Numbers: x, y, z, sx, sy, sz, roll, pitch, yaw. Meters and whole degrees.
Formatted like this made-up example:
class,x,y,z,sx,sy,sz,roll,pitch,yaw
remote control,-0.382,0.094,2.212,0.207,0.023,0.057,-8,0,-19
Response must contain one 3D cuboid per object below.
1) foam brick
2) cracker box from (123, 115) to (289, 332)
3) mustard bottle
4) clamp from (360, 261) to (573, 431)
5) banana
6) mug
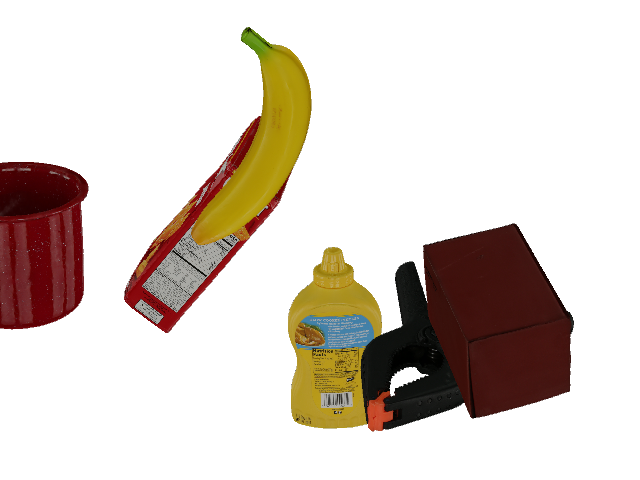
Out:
class,x,y,z,sx,sy,sz,roll,pitch,yaw
foam brick,0.086,0.038,0.527,0.051,0.053,0.078,-12,38,-4
cracker box,-0.121,-0.022,1.194,0.072,0.214,0.164,37,24,-10
mustard bottle,0.015,0.098,1.094,0.096,0.192,0.058,-1,23,1
clamp,0.088,0.084,0.872,0.165,0.036,0.209,22,36,33
banana,-0.049,-0.075,0.833,0.069,0.198,0.037,11,33,-10
mug,-0.204,0.006,0.677,0.117,0.081,0.093,-15,31,-33
